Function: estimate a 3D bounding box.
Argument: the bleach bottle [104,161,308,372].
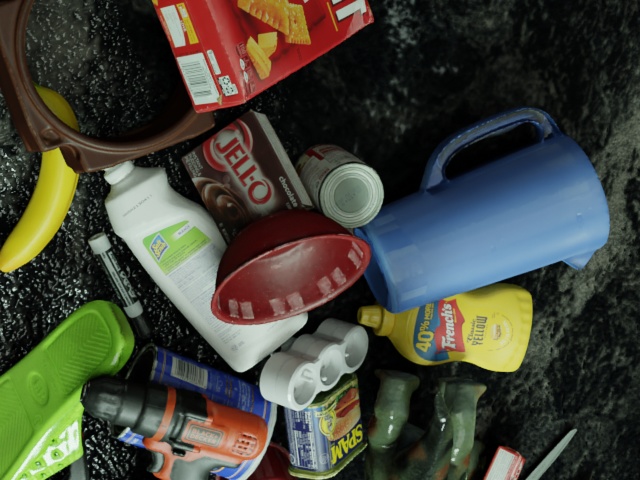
[{"bbox_3d":[-0.124,0.012,1.075,0.102,0.068,0.250,-38,109,-4],"label":"bleach bottle"}]

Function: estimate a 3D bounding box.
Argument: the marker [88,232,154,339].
[{"bbox_3d":[-0.201,0.048,1.087,0.020,0.020,0.121,-26,110,-7],"label":"marker"}]

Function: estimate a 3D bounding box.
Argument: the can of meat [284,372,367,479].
[{"bbox_3d":[0.005,0.195,1.142,0.058,0.101,0.084,2,106,31],"label":"can of meat"}]

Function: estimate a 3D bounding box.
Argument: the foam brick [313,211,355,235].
[{"bbox_3d":[-0.007,0.001,1.107,0.078,0.051,0.053,-12,107,-11],"label":"foam brick"}]

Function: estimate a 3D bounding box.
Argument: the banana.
[{"bbox_3d":[-0.268,-0.061,1.032,0.069,0.037,0.198,10,102,2],"label":"banana"}]

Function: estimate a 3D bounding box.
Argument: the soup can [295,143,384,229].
[{"bbox_3d":[0.018,-0.055,1.071,0.068,0.102,0.068,-4,106,-15],"label":"soup can"}]

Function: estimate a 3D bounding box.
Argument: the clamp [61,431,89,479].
[{"bbox_3d":[-0.288,0.276,1.116,0.120,0.039,0.171,38,93,-21],"label":"clamp"}]

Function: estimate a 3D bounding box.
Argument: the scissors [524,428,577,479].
[{"bbox_3d":[0.222,0.297,1.269,0.096,0.016,0.202,23,98,-20],"label":"scissors"}]

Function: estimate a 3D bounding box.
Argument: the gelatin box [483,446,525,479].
[{"bbox_3d":[0.204,0.282,1.220,0.030,0.073,0.089,24,82,19],"label":"gelatin box"}]

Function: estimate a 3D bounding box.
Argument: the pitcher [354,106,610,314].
[{"bbox_3d":[0.160,-0.023,1.102,0.242,0.149,0.145,-20,152,-9],"label":"pitcher"}]

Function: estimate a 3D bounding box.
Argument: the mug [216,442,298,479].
[{"bbox_3d":[-0.071,0.282,1.152,0.117,0.081,0.093,-29,111,-6],"label":"mug"}]

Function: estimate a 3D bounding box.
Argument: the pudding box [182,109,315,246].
[{"bbox_3d":[-0.070,-0.057,1.042,0.090,0.039,0.113,-32,80,20],"label":"pudding box"}]

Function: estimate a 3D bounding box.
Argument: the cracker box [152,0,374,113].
[{"bbox_3d":[-0.053,-0.233,0.961,0.213,0.072,0.164,-40,117,-43],"label":"cracker box"}]

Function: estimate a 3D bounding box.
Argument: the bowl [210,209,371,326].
[{"bbox_3d":[-0.035,0.019,1.015,0.162,0.162,0.055,-18,64,-9],"label":"bowl"}]

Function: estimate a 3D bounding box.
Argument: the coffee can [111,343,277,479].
[{"bbox_3d":[-0.129,0.178,1.097,0.140,0.103,0.103,25,98,-20],"label":"coffee can"}]

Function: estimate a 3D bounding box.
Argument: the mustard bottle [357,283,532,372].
[{"bbox_3d":[0.133,0.089,1.166,0.191,0.058,0.096,6,101,-16],"label":"mustard bottle"}]

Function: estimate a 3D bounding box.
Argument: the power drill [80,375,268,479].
[{"bbox_3d":[-0.162,0.227,1.019,0.184,0.057,0.188,19,106,-18],"label":"power drill"}]
